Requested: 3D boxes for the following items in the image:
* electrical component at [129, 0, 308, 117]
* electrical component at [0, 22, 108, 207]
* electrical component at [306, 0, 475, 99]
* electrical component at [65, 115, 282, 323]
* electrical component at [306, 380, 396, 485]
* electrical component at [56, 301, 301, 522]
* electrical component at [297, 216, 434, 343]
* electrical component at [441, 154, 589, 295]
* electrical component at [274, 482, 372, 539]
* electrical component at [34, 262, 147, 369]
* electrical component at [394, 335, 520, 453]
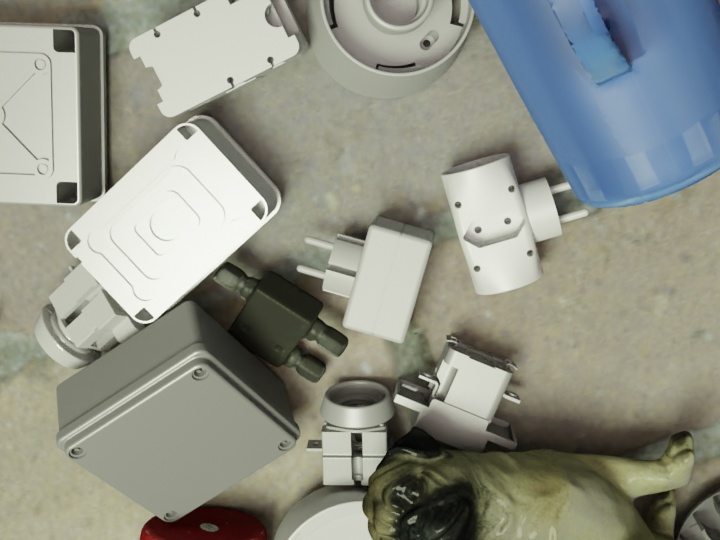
[{"bbox_3d":[-0.081,-0.132,0.640,0.089,0.055,0.050,-25,99,9],"label":"electrical component"},{"bbox_3d":[-0.214,-0.096,0.657,0.109,0.056,0.108,3,101,4],"label":"electrical component"},{"bbox_3d":[0.019,-0.154,0.636,0.099,0.064,0.099,0,92,-5],"label":"electrical component"},{"bbox_3d":[-0.113,-0.032,0.662,0.113,0.057,0.078,-41,96,11],"label":"electrical component"},{"bbox_3d":[-0.001,0.104,0.688,0.066,0.048,0.055,0,109,4],"label":"electrical component"},{"bbox_3d":[-0.112,0.090,0.664,0.109,0.056,0.108,-33,132,10],"label":"electrical component"},{"bbox_3d":[0.000,0.000,0.665,0.077,0.047,0.065,16,101,2],"label":"electrical component"},{"bbox_3d":[0.098,-0.033,0.653,0.079,0.043,0.077,-16,100,7],"label":"electrical component"},{"bbox_3d":[-0.007,0.190,0.694,0.108,0.060,0.108,-2,99,-10],"label":"electrical component"},{"bbox_3d":[-0.172,0.030,0.683,0.055,0.048,0.066,-41,68,15],"label":"electrical component"},{"bbox_3d":[0.065,0.079,0.680,0.081,0.042,0.063,22,99,-1],"label":"electrical component"}]
